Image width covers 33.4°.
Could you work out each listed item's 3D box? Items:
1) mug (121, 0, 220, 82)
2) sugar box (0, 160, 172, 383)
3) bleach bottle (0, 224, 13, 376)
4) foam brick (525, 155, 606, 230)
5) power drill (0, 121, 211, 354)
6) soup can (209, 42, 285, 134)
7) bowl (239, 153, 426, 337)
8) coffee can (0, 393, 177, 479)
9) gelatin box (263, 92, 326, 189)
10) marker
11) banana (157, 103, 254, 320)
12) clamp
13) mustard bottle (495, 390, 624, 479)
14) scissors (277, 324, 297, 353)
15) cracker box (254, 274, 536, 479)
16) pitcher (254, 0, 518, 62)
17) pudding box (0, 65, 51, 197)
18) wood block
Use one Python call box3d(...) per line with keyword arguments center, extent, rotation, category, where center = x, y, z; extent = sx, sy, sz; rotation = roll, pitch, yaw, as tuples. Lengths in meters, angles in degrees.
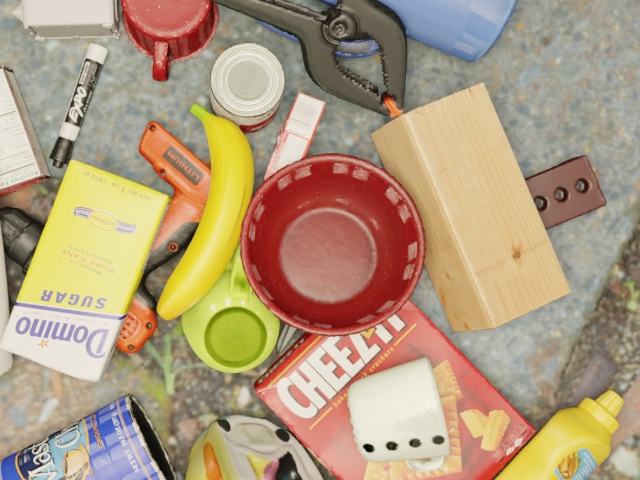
box3d(center=(-0.141, -0.204, 0.980), extent=(0.093, 0.081, 0.117), rotation=(10, 88, -4), category="mug")
box3d(center=(-0.204, 0.028, 0.933), extent=(0.093, 0.048, 0.176), rotation=(20, 88, -3), category="sugar box")
box3d(center=(-0.332, -0.002, 0.942), extent=(0.102, 0.068, 0.251), rotation=(-2, 99, 8), category="bleach bottle")
box3d(center=(0.224, -0.042, 1.021), extent=(0.078, 0.051, 0.053), rotation=(-23, 91, -5), category="foam brick")
box3d(center=(-0.187, -0.017, 0.987), extent=(0.184, 0.057, 0.187), rotation=(40, 88, -3), category="power drill")
box3d(center=(-0.067, -0.138, 0.975), extent=(0.068, 0.102, 0.068), rotation=(0, 88, -5), category="soup can")
box3d(center=(0.009, 0.008, 0.941), extent=(0.162, 0.055, 0.162), rotation=(1, 77, -4), category="bowl")
box3d(center=(-0.210, 0.215, 0.955), extent=(0.140, 0.103, 0.103), rotation=(-27, 91, -5), category="coffee can")
box3d(center=(-0.026, -0.088, 0.992), extent=(0.030, 0.073, 0.089), rotation=(22, 88, -3), category="gelatin box")
box3d(center=(-0.228, -0.125, 1.003), extent=(0.020, 0.020, 0.121), rotation=(19, 87, -4), category="marker")
box3d(center=(-0.095, -0.024, 0.937), extent=(0.070, 0.037, 0.198), rotation=(1, 75, 32), category="banana")
box3d(center=(0.021, -0.198, 0.926), extent=(0.165, 0.036, 0.209), rotation=(-36, 116, 17), category="clamp")
box3d(center=(0.214, 0.216, 0.996), extent=(0.191, 0.096, 0.058), rotation=(-46, 50, -5), category="mustard bottle")
box3d(center=(-0.007, 0.001, 1.019), extent=(0.096, 0.016, 0.201), rotation=(42, 85, -2), category="scissors")
box3d(center=(0.069, 0.157, 0.994), extent=(0.164, 0.072, 0.213), rotation=(-44, 92, -5), category="cracker box")
box3d(center=(0.056, -0.250, 0.979), extent=(0.242, 0.149, 0.145), rotation=(24, 43, -7), category="pitcher")
box3d(center=(-0.311, -0.094, 0.986), extent=(0.090, 0.039, 0.113), rotation=(-19, 92, -4), category="pudding box")
box3d(center=(0.137, -0.027, 0.988), extent=(0.090, 0.090, 0.206), rotation=(-23, 90, -18), category="wood block")
